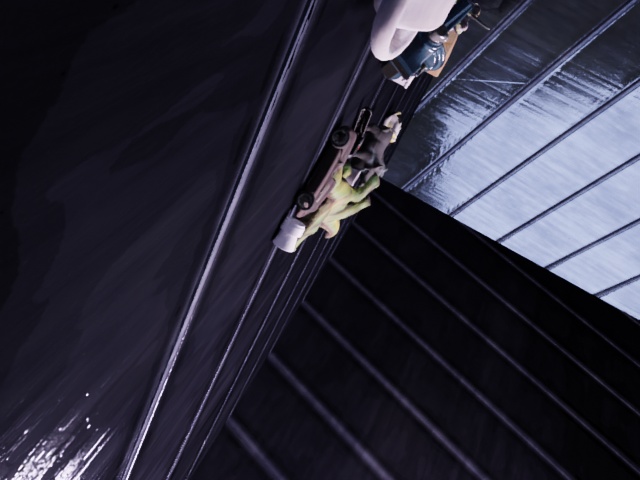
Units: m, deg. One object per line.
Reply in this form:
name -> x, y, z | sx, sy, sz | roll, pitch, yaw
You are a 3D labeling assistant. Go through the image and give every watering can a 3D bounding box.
watering can -> 0.154, -0.370, 0.706 | 0.355, 0.104, 0.219 | -53, 171, -49

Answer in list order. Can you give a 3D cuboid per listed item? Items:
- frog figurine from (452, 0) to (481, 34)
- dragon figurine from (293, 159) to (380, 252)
frog figurine -> 0.338, -0.611, 1.421 | 0.159, 0.121, 0.139 | 6, -109, 56
dragon figurine -> 0.004, -0.061, 1.220 | 0.246, 0.123, 0.401 | -36, 160, -33
